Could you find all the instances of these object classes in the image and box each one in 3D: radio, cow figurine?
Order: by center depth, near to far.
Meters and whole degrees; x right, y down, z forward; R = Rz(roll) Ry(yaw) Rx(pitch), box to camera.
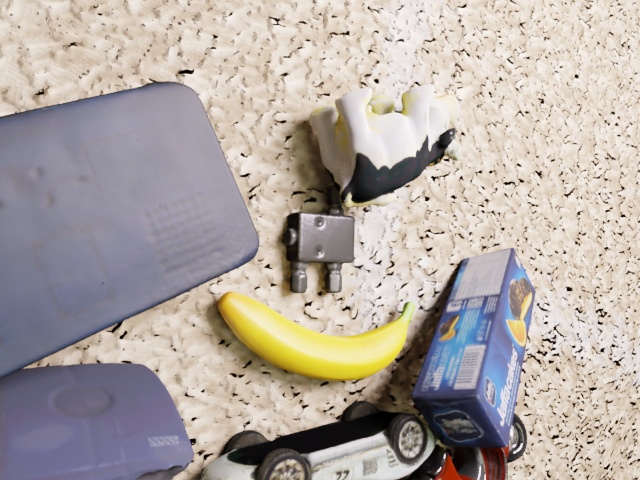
[{"bbox_3d":[-0.162,-0.006,0.320,0.229,0.073,0.131,-26,102,-33],"label":"radio"},{"bbox_3d":[0.074,-0.084,0.477,0.167,0.068,0.098,-16,94,-39],"label":"cow figurine"}]

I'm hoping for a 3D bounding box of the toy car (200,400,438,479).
[{"bbox_3d":[0.006,0.172,0.426,0.202,0.074,0.056,-2,87,-34],"label":"toy car"}]

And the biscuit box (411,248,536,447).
[{"bbox_3d":[0.148,0.090,0.493,0.062,0.059,0.203,58,40,-19],"label":"biscuit box"}]

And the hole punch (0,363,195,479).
[{"bbox_3d":[-0.141,0.120,0.309,0.142,0.116,0.092,7,77,-34],"label":"hole punch"}]

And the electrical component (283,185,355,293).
[{"bbox_3d":[-0.001,-0.001,0.457,0.063,0.021,0.094,5,87,-33],"label":"electrical component"}]

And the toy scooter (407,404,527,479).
[{"bbox_3d":[0.123,0.213,0.505,0.135,0.075,0.184,49,61,-23],"label":"toy scooter"}]
